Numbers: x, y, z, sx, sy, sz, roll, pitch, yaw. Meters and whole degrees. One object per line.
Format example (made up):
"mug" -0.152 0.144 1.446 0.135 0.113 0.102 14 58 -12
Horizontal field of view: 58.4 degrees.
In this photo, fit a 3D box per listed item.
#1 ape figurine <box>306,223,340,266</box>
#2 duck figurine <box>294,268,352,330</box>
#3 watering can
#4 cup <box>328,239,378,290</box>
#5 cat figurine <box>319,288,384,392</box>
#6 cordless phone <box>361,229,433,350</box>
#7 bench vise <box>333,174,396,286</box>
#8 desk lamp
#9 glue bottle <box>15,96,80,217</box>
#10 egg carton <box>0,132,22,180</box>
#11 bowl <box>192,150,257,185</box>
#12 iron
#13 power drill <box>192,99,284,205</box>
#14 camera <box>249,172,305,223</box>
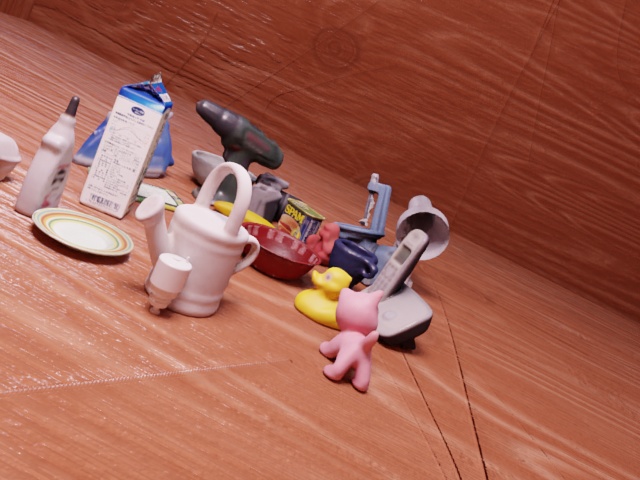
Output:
"ape figurine" 0.011 0.004 1.228 0.076 0.092 0.077 21 13 -20
"duck figurine" 0.021 0.088 0.921 0.104 0.086 0.077 25 12 -2
"watering can" -0.147 -0.008 0.730 0.100 0.194 0.173 32 14 24
"cup" 0.059 0.063 1.079 0.092 0.095 0.117 16 16 -38
"cat figurine" 0.051 0.120 0.777 0.067 0.118 0.127 22 13 -15
"cordless phone" 0.145 0.079 0.977 0.094 0.185 0.147 18 15 -32
"bench vise" 0.125 -0.021 1.260 0.207 0.220 0.122 29 13 13
"desk lamp" 0.208 0.003 1.340 0.118 0.213 0.203 24 13 -7
"glue bottle" -0.366 -0.118 0.790 0.037 0.173 0.078 24 13 -8
"egg carton" -0.509 -0.132 0.805 0.107 0.069 0.151 30 13 16
"bowl" -0.243 -0.152 1.397 0.167 0.075 0.167 25 13 -6
"iron" -0.400 -0.218 1.202 0.118 0.141 0.259 29 13 14
"power drill" -0.202 -0.177 1.273 0.230 0.208 0.075 17 15 -34
"camera" -0.102 -0.093 1.380 0.137 0.101 0.143 24 13 -7
